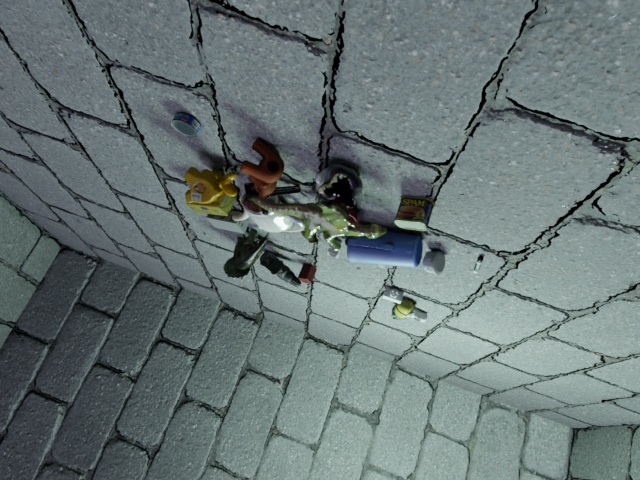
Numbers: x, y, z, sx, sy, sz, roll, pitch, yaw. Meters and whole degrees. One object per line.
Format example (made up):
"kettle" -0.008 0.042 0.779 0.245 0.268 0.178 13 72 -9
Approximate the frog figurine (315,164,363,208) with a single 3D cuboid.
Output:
"frog figurine" 0.053 -0.169 1.518 0.137 0.162 0.121 6 -72 -7

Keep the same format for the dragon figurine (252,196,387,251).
"dragon figurine" 0.005 -0.078 1.544 0.409 0.239 0.124 20 -111 -13

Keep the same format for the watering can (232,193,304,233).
"watering can" -0.220 -0.100 1.885 0.106 0.348 0.220 -69 -29 -23
